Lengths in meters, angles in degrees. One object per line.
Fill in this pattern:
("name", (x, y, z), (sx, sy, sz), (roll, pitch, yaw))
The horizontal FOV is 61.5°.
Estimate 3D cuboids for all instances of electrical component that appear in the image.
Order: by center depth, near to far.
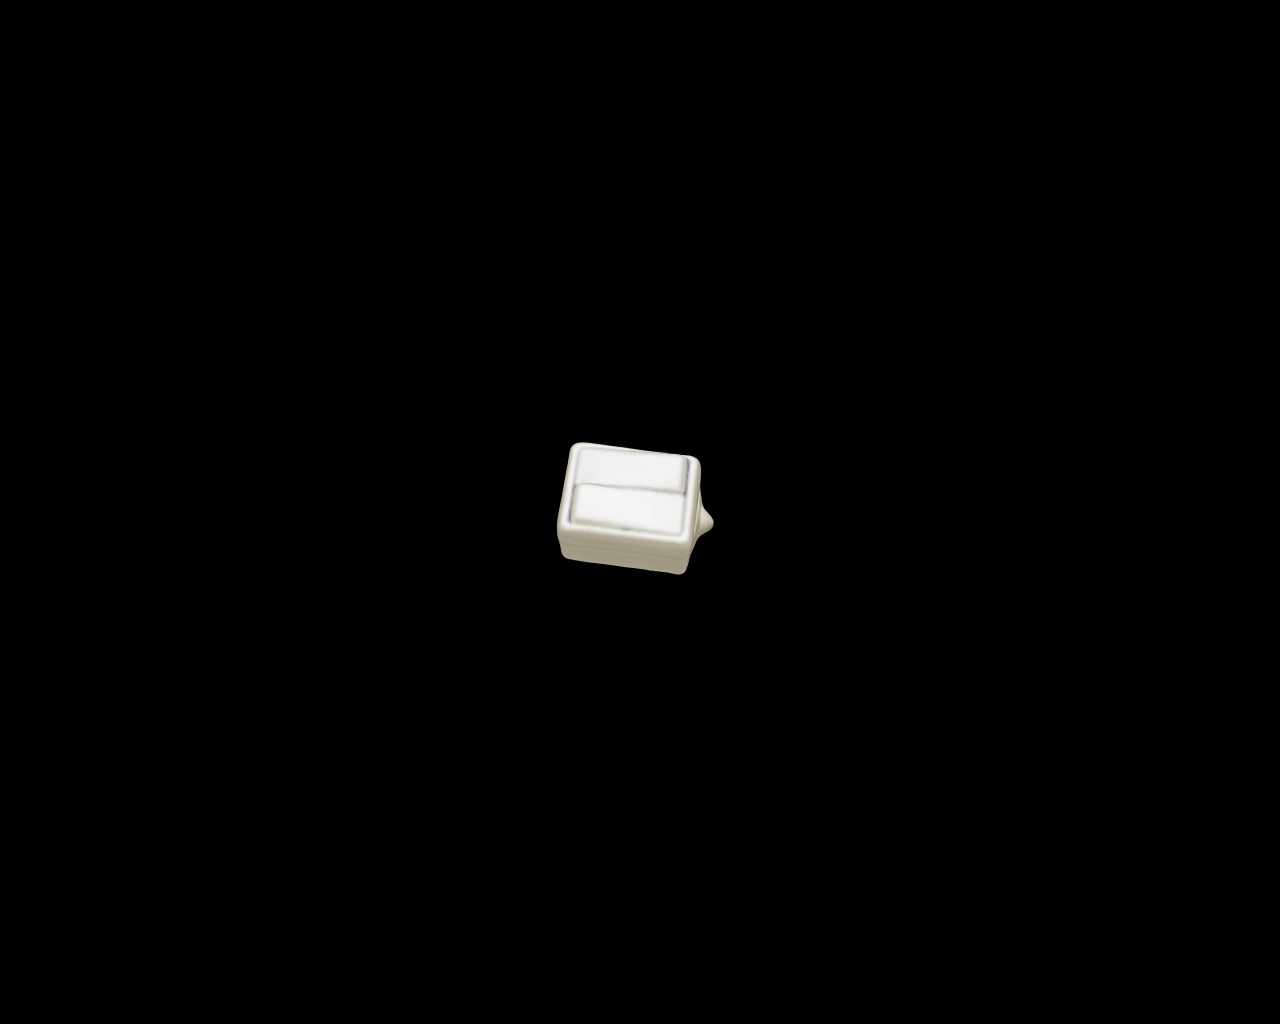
("electrical component", (0.001, -0.003, 0.650), (0.096, 0.062, 0.061), (8, -23, 3))
